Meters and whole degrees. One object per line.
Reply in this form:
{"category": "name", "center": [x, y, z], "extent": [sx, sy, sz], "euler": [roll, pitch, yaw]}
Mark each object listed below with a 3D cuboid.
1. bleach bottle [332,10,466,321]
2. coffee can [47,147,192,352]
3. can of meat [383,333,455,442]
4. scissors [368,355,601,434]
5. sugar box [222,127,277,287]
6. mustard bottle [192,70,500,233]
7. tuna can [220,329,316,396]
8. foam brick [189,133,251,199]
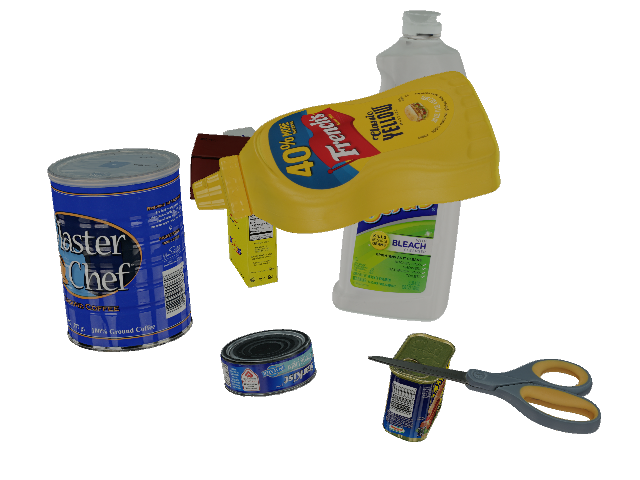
{"category": "bleach bottle", "center": [0.067, -0.062, 0.883], "extent": [0.103, 0.251, 0.068], "euler": [7, 19, 14]}
{"category": "coffee can", "center": [-0.159, 0.005, 0.857], "extent": [0.103, 0.140, 0.103], "euler": [-2, 17, 1]}
{"category": "can of meat", "center": [0.110, 0.166, 1.206], "extent": [0.057, 0.084, 0.102], "euler": [15, 26, 16]}
{"category": "scissors", "center": [0.152, 0.116, 0.939], "extent": [0.202, 0.016, 0.096], "euler": [20, 33, 21]}
{"category": "sugar box", "center": [-0.087, -0.041, 1.309], "extent": [0.048, 0.176, 0.093], "euler": [-12, 26, -17]}
{"category": "mustard bottle", "center": [0.012, -0.051, 0.690], "extent": [0.191, 0.096, 0.058], "euler": [-14, -42, -2]}
{"category": "tuna can", "center": [-0.048, 0.111, 0.980], "extent": [0.086, 0.034, 0.086], "euler": [-8, 14, 2]}
{"category": "foam brick", "center": [-0.092, -0.074, 1.092], "extent": [0.078, 0.051, 0.053], "euler": [4, 31, 0]}
